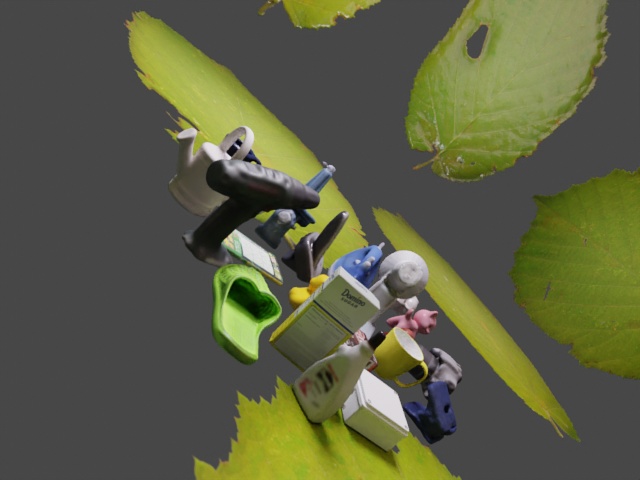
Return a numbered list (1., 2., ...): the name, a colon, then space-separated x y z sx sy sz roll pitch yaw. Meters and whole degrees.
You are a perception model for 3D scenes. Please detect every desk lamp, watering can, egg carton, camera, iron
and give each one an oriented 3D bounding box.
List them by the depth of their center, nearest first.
1. watering can: -0.206 -0.149 1.125 0.173 0.194 0.100 24 25 -55
2. desk lamp: 0.160 0.122 1.344 0.118 0.213 0.203 46 14 4
3. camera: 0.262 0.296 1.365 0.137 0.100 0.143 43 14 -6
4. iron: 0.106 0.075 1.472 0.118 0.141 0.258 45 14 1
5. egg carton: 0.233 0.163 1.727 0.107 0.069 0.150 37 16 -29

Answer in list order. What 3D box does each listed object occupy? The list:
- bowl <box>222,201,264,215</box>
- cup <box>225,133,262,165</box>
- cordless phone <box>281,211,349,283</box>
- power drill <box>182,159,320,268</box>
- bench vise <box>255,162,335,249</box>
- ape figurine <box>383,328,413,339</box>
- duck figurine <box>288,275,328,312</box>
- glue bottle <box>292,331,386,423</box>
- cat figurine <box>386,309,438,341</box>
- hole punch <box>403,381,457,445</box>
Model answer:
1. bowl: -0.191 -0.106 1.290 0.168 0.074 0.167 41 15 -13
2. cup: -0.215 -0.198 1.441 0.118 0.095 0.091 37 16 -28
3. cordless phone: 0.012 0.005 1.319 0.094 0.185 0.148 44 14 -1
4. power drill: -0.132 -0.047 1.016 0.231 0.208 0.075 27 22 -50
5. bench vise: -0.041 -0.078 1.335 0.122 0.219 0.207 39 15 -21
6. ape figurine: 0.173 0.236 1.306 0.076 0.092 0.078 44 14 -2
7. duck figurine: -0.012 0.109 1.163 0.077 0.086 0.104 44 14 -2
8. glue bottle: 0.036 0.197 0.868 0.037 0.173 0.078 25 24 -53
9. cat figurine: 0.260 0.220 1.541 0.128 0.117 0.067 32 19 -41
10. hole punch: 0.241 0.352 1.172 0.101 0.091 0.109 51 16 25
